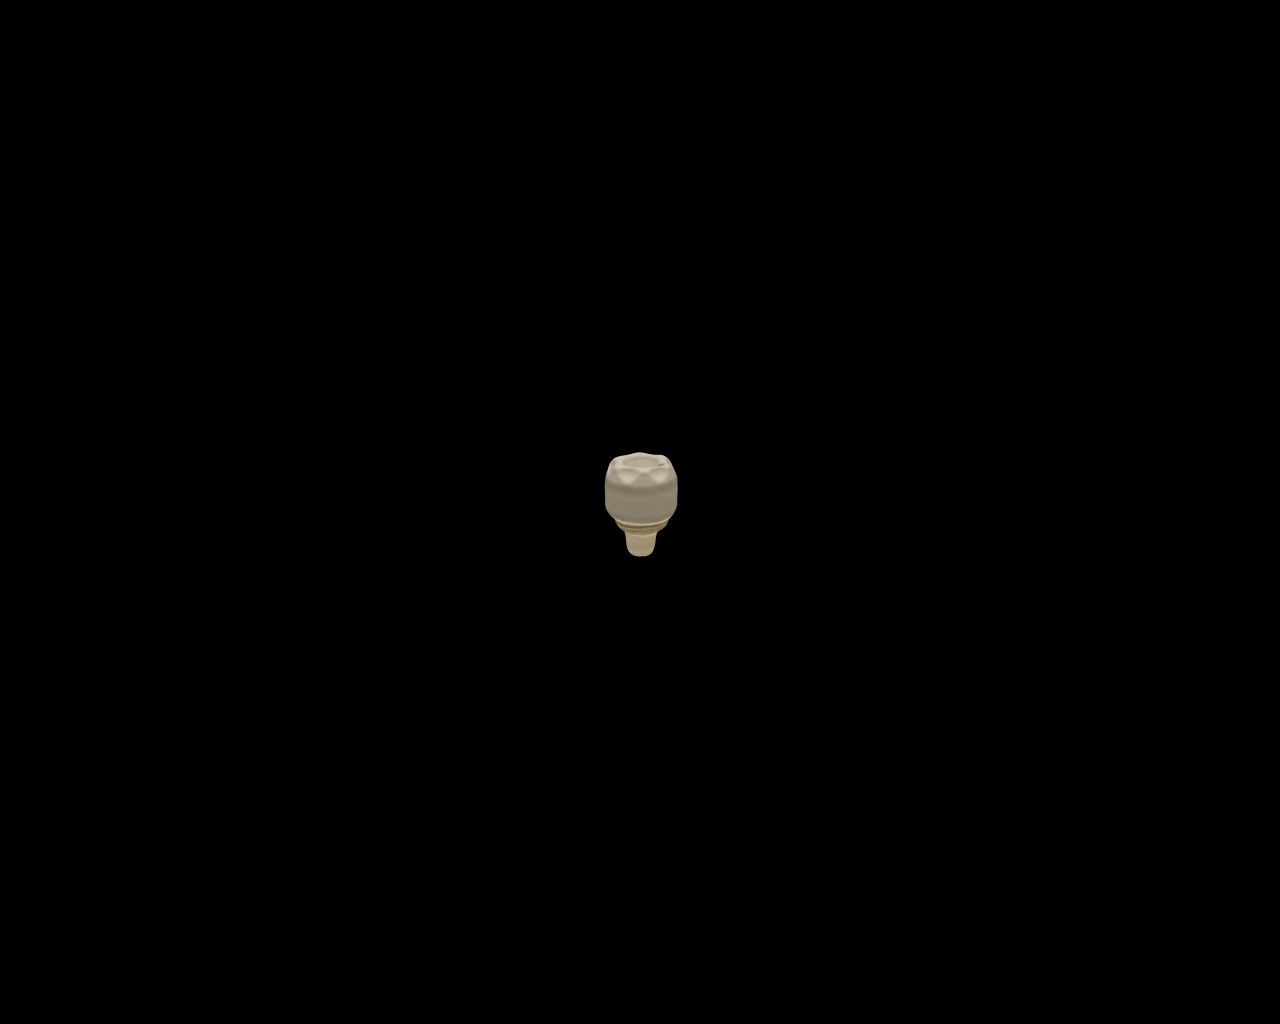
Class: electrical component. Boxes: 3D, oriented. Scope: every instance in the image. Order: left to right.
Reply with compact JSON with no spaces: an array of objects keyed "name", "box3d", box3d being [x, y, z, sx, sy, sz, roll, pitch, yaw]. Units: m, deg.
[{"name":"electrical component","box3d":[0.001,-0.003,0.650,0.043,0.062,0.043,0,20,0]}]
